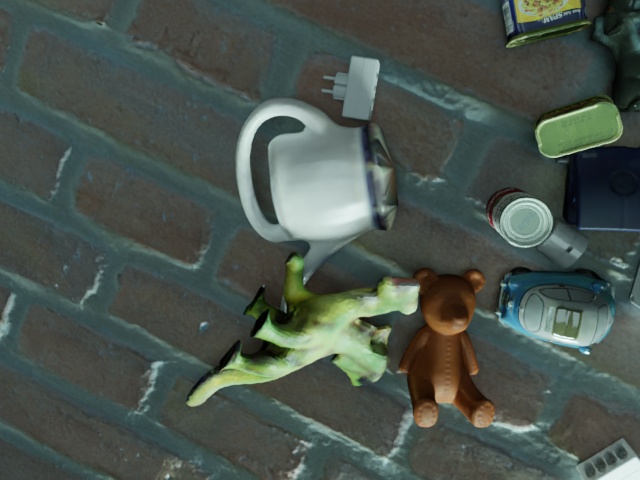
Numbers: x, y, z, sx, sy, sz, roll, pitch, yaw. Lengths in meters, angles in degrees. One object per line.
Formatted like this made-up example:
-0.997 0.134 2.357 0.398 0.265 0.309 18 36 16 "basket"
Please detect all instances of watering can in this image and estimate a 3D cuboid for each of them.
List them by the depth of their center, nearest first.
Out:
0.002 -0.037 0.745 0.224 0.106 0.342 -7 111 10 "watering can"

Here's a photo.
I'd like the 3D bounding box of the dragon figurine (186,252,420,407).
-0.009 0.166 0.757 0.241 0.125 0.403 28 123 -18 "dragon figurine"
